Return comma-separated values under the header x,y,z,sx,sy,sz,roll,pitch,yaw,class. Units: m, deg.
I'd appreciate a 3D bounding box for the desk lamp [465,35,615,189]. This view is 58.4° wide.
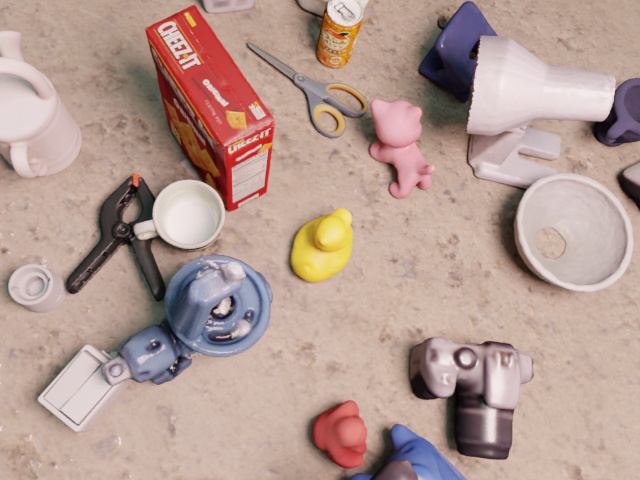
x,y,z,sx,sy,sz,roll,pitch,yaw,class
0.269,-0.166,0.759,0.203,0.213,0.118,13,73,-4,desk lamp

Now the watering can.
x,y,z,sx,sy,sz,roll,pitch,yaw,class
-0.364,-0.163,0.679,0.101,0.194,0.173,-33,81,-15,watering can

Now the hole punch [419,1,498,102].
x,y,z,sx,sy,sz,roll,pitch,yaw,class
0.219,-0.280,0.849,0.101,0.091,0.109,34,73,3,hole punch

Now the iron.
x,y,z,sx,sy,sz,roll,pitch,yaw,class
0.161,0.331,0.641,0.258,0.141,0.119,42,73,5,iron

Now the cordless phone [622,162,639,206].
x,y,z,sx,sy,sz,roll,pitch,yaw,class
0.534,-0.107,0.795,0.148,0.185,0.094,-24,79,-14,cordless phone

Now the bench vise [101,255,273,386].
x,y,z,sx,sy,sz,roll,pitch,yaw,class
-0.134,0.096,0.625,0.121,0.219,0.208,38,73,4,bench vise

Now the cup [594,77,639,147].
x,y,z,sx,sy,sz,roll,pitch,yaw,class
0.445,-0.171,0.848,0.118,0.095,0.091,-39,83,-16,cup

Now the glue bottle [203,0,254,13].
x,y,z,sx,sy,sz,roll,pitch,yaw,class
-0.128,-0.382,0.785,0.078,0.173,0.037,-10,76,-10,glue bottle

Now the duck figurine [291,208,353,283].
x,y,z,sx,sy,sz,roll,pitch,yaw,class
0.007,0.003,0.741,0.077,0.086,0.105,35,73,3,duck figurine

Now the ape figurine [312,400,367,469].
x,y,z,sx,sy,sz,roll,pitch,yaw,class
0.031,0.229,0.677,0.076,0.092,0.078,18,73,-2,ape figurine

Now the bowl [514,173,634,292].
x,y,z,sx,sy,sz,roll,pitch,yaw,class
0.338,-0.004,0.796,0.167,0.074,0.167,2,74,-7,bowl

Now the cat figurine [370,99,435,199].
x,y,z,sx,sy,sz,roll,pitch,yaw,class
0.115,-0.134,0.778,0.067,0.117,0.128,-27,80,-14,cat figurine

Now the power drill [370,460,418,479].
x,y,z,sx,sy,sz,roll,pitch,yaw,class
0.014,0.325,0.587,0.075,0.208,0.230,29,72,1,power drill

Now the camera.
x,y,z,sx,sy,sz,roll,pitch,yaw,class
0.190,0.195,0.705,0.143,0.100,0.137,8,73,-6,camera
